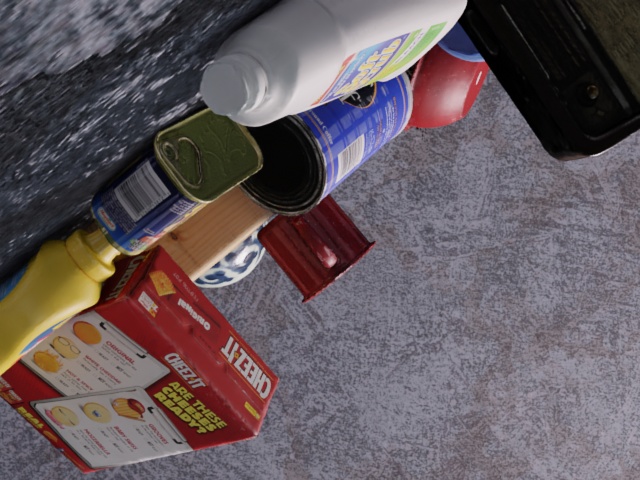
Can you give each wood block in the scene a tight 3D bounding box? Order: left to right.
[{"bbox_3d":[-0.127,-0.011,0.970,0.090,0.091,0.205,-38,-178,42],"label":"wood block"}]

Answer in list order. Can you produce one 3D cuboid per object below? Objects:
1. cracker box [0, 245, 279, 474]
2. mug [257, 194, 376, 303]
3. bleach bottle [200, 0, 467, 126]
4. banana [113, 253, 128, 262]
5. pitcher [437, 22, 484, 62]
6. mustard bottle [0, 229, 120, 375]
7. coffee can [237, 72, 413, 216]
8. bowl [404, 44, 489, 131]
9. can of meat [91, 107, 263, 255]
[{"bbox_3d":[-0.166,0.105,0.883,0.214,0.164,0.072,-20,-148,35],"label":"cracker box"},{"bbox_3d":[-0.007,0.001,1.018,0.093,0.081,0.117,-40,-178,2],"label":"mug"},{"bbox_3d":[0.002,-0.116,0.644,0.103,0.068,0.250,-39,180,35],"label":"bleach bottle"},{"bbox_3d":[-0.108,-0.043,0.863,0.197,0.037,0.070,-40,150,-57],"label":"banana"},{"bbox_3d":[0.207,-0.257,1.043,0.149,0.145,0.242,-39,179,43],"label":"pitcher"},{"bbox_3d":[-0.219,0.054,0.776,0.192,0.058,0.096,-39,-171,6],"label":"mustard bottle"},{"bbox_3d":[-0.001,-0.097,0.878,0.103,0.103,0.140,-36,-175,47],"label":"coffee can"},{"bbox_3d":[0.143,-0.181,1.127,0.162,0.055,0.162,-60,167,-25],"label":"bowl"},{"bbox_3d":[-0.101,-0.041,0.746,0.084,0.057,0.102,-34,-176,33],"label":"can of meat"}]
